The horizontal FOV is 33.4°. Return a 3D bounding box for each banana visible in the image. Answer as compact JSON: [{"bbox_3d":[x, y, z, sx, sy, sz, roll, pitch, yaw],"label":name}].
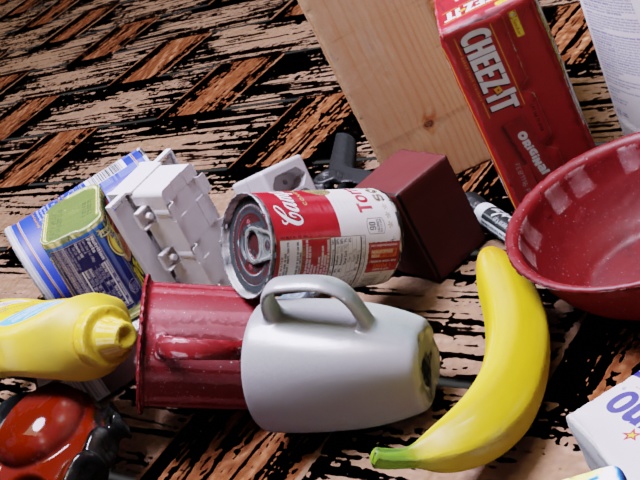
[{"bbox_3d":[0.096,0.068,0.602,0.070,0.037,0.197,28,41,9],"label":"banana"}]

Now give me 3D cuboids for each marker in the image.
[{"bbox_3d":[0.129,-0.010,0.749,0.020,0.020,0.121,-32,26,-6],"label":"marker"}]

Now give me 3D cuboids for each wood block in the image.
[{"bbox_3d":[0.056,-0.150,0.857,0.091,0.206,0.090,-24,27,9],"label":"wood block"}]

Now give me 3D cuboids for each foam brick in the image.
[{"bbox_3d":[0.070,-0.018,0.755,0.051,0.078,0.053,-41,29,-21],"label":"foam brick"}]

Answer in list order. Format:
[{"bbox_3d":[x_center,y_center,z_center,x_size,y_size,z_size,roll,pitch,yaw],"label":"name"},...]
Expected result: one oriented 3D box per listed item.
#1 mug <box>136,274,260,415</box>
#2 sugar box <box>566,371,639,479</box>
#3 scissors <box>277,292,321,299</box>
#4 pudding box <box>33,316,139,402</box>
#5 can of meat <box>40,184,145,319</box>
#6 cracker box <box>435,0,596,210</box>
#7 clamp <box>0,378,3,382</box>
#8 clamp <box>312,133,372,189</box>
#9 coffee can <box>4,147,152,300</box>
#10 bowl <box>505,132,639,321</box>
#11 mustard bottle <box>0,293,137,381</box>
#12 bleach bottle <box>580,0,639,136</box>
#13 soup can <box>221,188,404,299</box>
[{"bbox_3d":[-0.076,0.069,0.696,0.081,0.093,0.117,3,-7,-5],"label":"mug"},{"bbox_3d":[0.213,0.072,0.493,0.176,0.048,0.093,-29,26,-4],"label":"sugar box"},{"bbox_3d":[-0.021,0.056,0.780,0.202,0.016,0.096,-23,28,12],"label":"scissors"},{"bbox_3d":[-0.174,0.087,0.850,0.113,0.039,0.090,-30,24,-9],"label":"pudding box"},{"bbox_3d":[-0.178,0.012,0.849,0.057,0.084,0.102,-27,24,-1],"label":"can of meat"},{"bbox_3d":[0.140,-0.131,0.790,0.072,0.164,0.213,-23,27,16],"label":"cracker box"},{"bbox_3d":[-0.287,0.142,0.842,0.164,0.036,0.210,-43,27,6],"label":"clamp"},{"bbox_3d":[-0.003,-0.036,0.899,0.120,0.039,0.171,-30,26,-3],"label":"clamp"},{"bbox_3d":[-0.194,-0.004,0.956,0.140,0.102,0.103,-33,27,-9],"label":"coffee can"},{"bbox_3d":[0.195,-0.002,0.630,0.162,0.055,0.162,-23,27,12],"label":"bowl"},{"bbox_3d":[-0.187,0.068,0.749,0.096,0.058,0.192,-12,3,-42],"label":"mustard bottle"},{"bbox_3d":[0.210,-0.175,0.702,0.068,0.250,0.103,-35,27,-12],"label":"bleach bottle"},{"bbox_3d":[-0.005,0.001,0.699,0.102,0.068,0.069,-4,13,-31],"label":"soup can"}]
